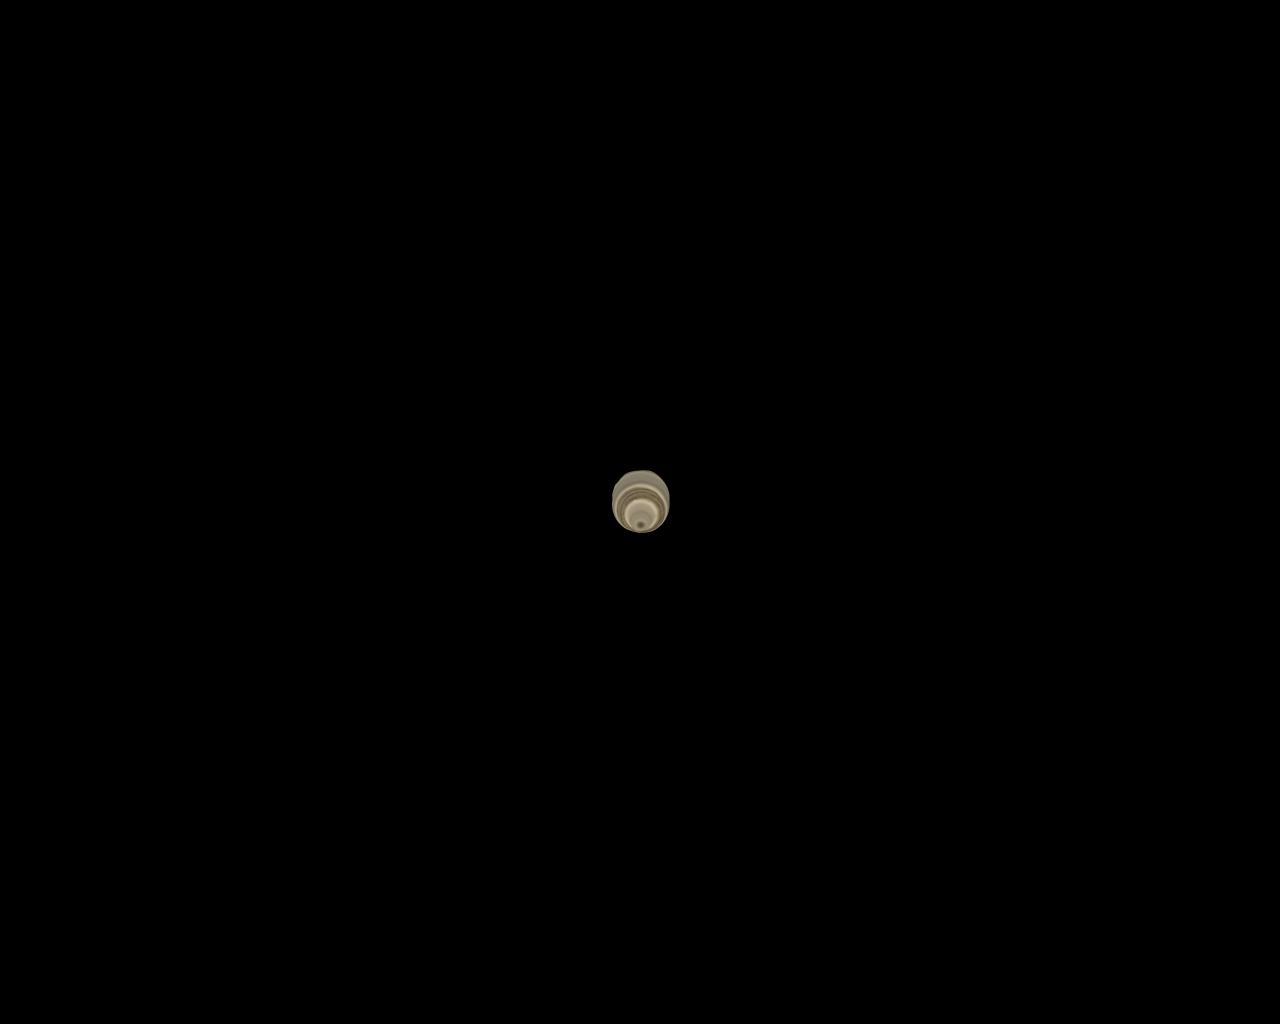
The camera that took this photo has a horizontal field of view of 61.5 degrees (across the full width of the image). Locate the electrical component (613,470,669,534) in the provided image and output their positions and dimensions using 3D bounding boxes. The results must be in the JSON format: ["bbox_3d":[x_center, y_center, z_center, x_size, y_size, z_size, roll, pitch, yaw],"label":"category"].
[{"bbox_3d":[0.001,-0.003,0.650,0.035,0.035,0.061,0,20,0],"label":"electrical component"}]
